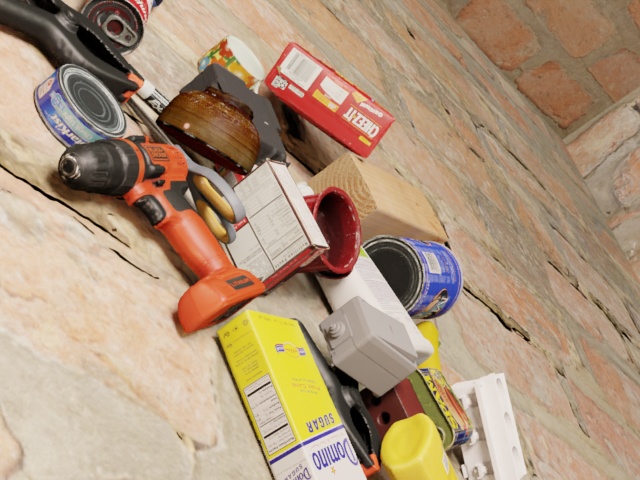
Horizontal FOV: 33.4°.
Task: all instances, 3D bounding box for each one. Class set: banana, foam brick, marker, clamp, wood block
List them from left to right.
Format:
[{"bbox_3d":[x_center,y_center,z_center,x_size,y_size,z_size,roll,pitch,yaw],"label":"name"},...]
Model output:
[{"bbox_3d":[-0.259,-0.215,1.040,0.209,0.036,0.164,37,25,-36],"label":"clamp"},{"bbox_3d":[-0.171,-0.146,1.149,0.121,0.020,0.020,43,23,-28],"label":"marker"},{"bbox_3d":[0.025,0.161,1.066,0.120,0.039,0.171,17,43,-52],"label":"clamp"},{"bbox_3d":[0.071,-0.032,1.397,0.205,0.091,0.090,19,39,-57],"label":"wood block"},{"bbox_3d":[0.078,0.189,1.118,0.051,0.053,0.078,21,37,-56],"label":"foam brick"},{"bbox_3d":[0.137,0.153,1.326,0.069,0.037,0.197,48,21,-17],"label":"banana"}]

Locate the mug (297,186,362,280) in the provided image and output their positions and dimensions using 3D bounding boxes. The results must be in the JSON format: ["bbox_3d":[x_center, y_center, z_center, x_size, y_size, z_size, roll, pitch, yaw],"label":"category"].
[{"bbox_3d":[-0.008,0.001,1.154,0.117,0.082,0.093,52,44,-37],"label":"mug"}]

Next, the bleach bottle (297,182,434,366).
[{"bbox_3d":[0.034,0.040,1.244,0.102,0.068,0.251,18,38,-60],"label":"bleach bottle"}]

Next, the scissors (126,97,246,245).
[{"bbox_3d":[-0.139,-0.068,1.080,0.202,0.016,0.096,41,-30,33],"label":"scissors"}]

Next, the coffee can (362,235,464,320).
[{"bbox_3d":[0.108,0.049,1.332,0.103,0.103,0.140,61,21,17],"label":"coffee can"}]

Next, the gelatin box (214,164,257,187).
[{"bbox_3d":[-0.073,-0.051,1.199,0.089,0.030,0.073,28,31,-51],"label":"gelatin box"}]

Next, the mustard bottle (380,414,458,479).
[{"bbox_3d":[0.122,0.271,1.041,0.191,0.058,0.096,63,12,-15],"label":"mustard bottle"}]

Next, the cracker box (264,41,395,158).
[{"bbox_3d":[0.014,-0.180,1.417,0.164,0.072,0.213,36,5,-1],"label":"cracker box"}]

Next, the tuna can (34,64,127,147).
[{"bbox_3d":[-0.218,-0.119,0.978,0.086,0.034,0.086,45,22,-24],"label":"tuna can"}]

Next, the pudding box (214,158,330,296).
[{"bbox_3d":[-0.054,-0.013,1.092,0.039,0.090,0.113,13,45,-59],"label":"pudding box"}]

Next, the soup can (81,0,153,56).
[{"bbox_3d":[-0.216,-0.246,1.138,0.068,0.069,0.102,44,21,-25],"label":"soup can"}]

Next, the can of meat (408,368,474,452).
[{"bbox_3d":[0.122,0.193,1.203,0.102,0.057,0.083,61,19,18],"label":"can of meat"}]

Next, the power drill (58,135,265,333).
[{"bbox_3d":[-0.137,-0.011,0.950,0.188,0.057,0.184,57,20,8],"label":"power drill"}]

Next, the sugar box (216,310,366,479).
[{"bbox_3d":[-0.024,0.152,0.959,0.093,0.048,0.176,18,39,-58],"label":"sugar box"}]

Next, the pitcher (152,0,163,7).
[{"bbox_3d":[-0.210,-0.393,1.316,0.145,0.149,0.242,37,18,-11],"label":"pitcher"}]
